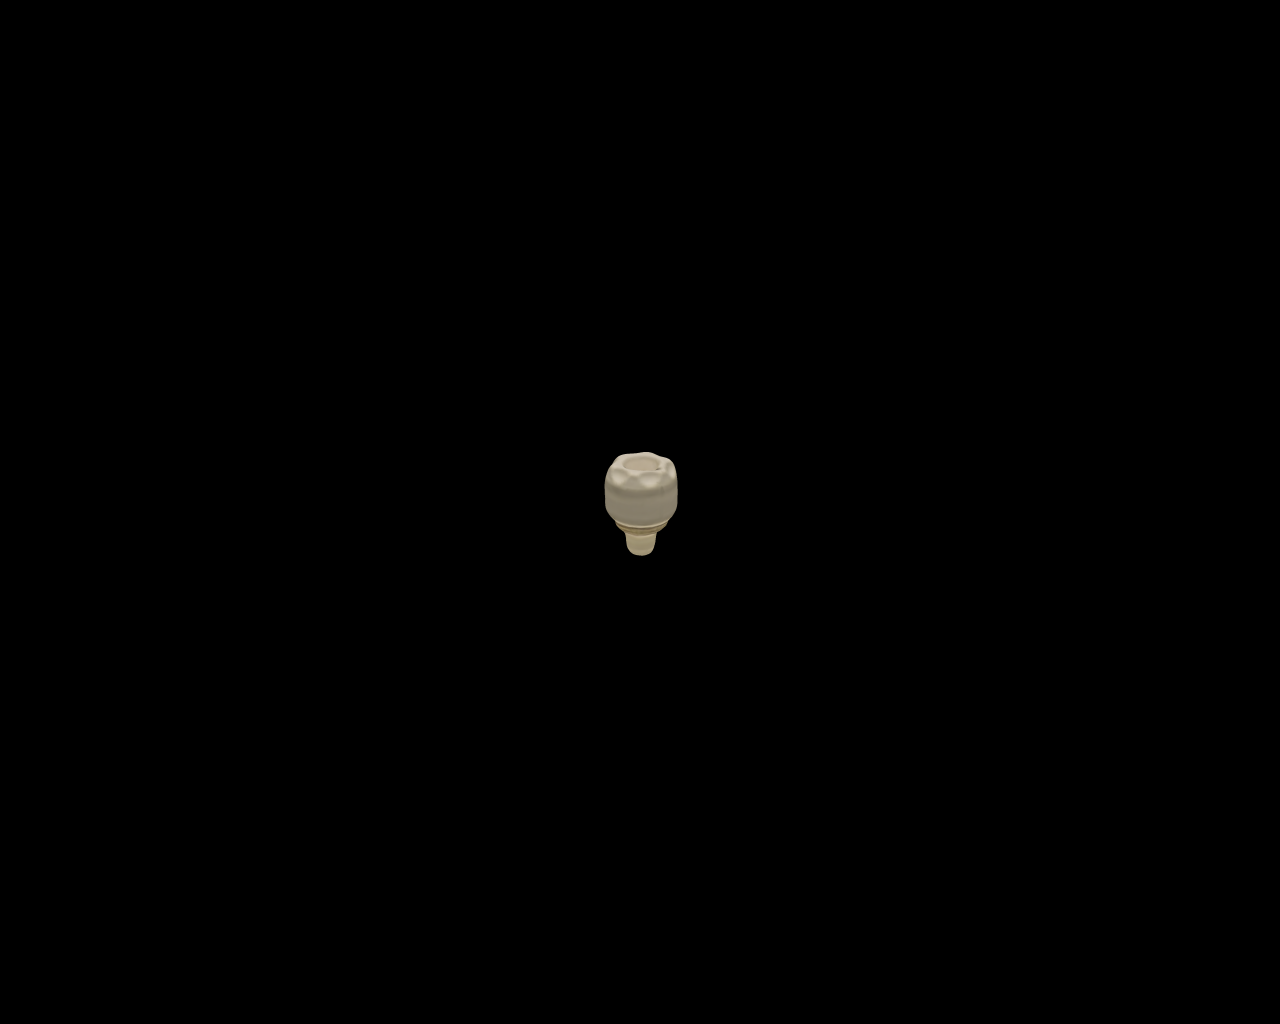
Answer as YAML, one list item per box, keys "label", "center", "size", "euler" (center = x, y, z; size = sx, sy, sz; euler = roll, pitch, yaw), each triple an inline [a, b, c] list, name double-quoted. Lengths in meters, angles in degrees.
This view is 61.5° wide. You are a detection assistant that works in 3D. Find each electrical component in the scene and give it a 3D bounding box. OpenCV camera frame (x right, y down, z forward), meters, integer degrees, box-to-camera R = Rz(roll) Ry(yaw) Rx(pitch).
- label: "electrical component"
  center: [0.001, -0.003, 0.650]
  size: [0.043, 0.062, 0.043]
  euler: [0, 25, 0]
